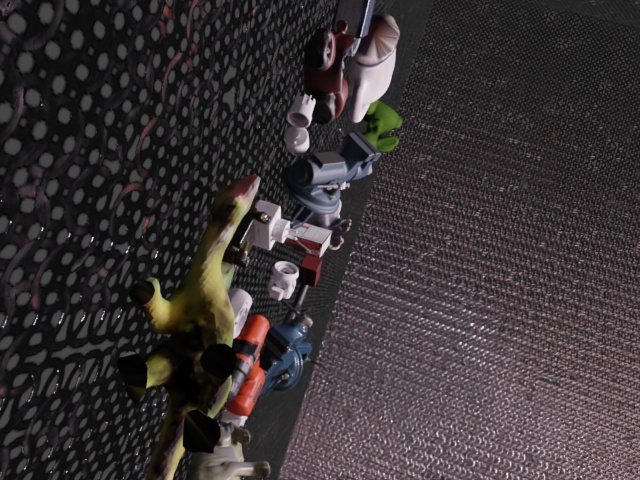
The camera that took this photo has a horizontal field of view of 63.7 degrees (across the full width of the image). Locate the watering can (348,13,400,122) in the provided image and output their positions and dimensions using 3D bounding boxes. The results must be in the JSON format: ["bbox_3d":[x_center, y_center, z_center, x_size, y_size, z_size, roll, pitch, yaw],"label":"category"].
[{"bbox_3d":[0.135,-0.446,1.233,0.220,0.104,0.354,91,19,-65],"label":"watering can"}]

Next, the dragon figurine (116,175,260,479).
[{"bbox_3d":[-0.140,0.116,0.625,0.246,0.122,0.404,-73,180,-70],"label":"dragon figurine"}]

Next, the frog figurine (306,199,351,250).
[{"bbox_3d":[0.004,-0.065,1.294,0.134,0.123,0.163,85,-13,-50],"label":"frog figurine"}]
